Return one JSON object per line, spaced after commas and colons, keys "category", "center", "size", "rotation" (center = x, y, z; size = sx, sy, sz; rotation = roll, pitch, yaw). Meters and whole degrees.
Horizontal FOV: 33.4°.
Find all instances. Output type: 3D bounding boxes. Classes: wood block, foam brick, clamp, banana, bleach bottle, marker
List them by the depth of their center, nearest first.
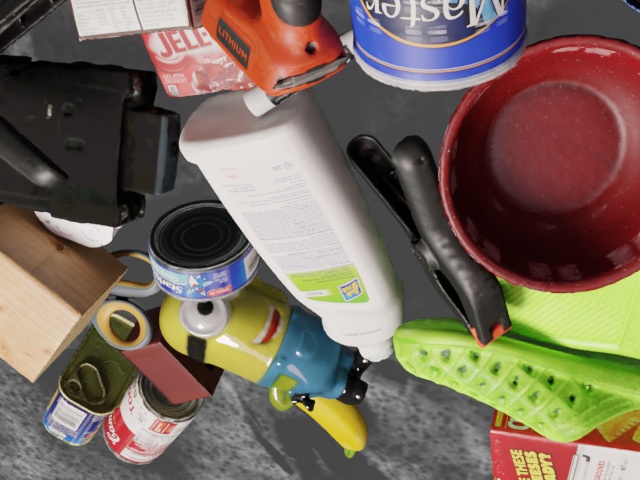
{"category": "marker", "center": [0.004, -0.118, 0.694], "size": [0.121, 0.020, 0.020], "rotation": [-28, 119, 20]}
{"category": "clamp", "center": [0.080, -0.003, 0.714], "size": [0.039, 0.120, 0.171], "rotation": [-36, 94, -3]}
{"category": "clamp", "center": [-0.247, -0.122, 0.732], "size": [0.210, 0.164, 0.036], "rotation": [6, 165, 20]}
{"category": "bleach bottle", "center": [-0.005, 0.001, 0.807], "size": [0.103, 0.068, 0.250], "rotation": [-6, 132, 27]}
{"category": "wood block", "center": [-0.275, 0.005, 0.870], "size": [0.206, 0.090, 0.090], "rotation": [39, 120, -3]}
{"category": "banana", "center": [-0.019, 0.138, 0.962], "size": [0.197, 0.037, 0.070], "rotation": [43, 131, -19]}
{"category": "foam brick", "center": [-0.130, 0.102, 0.964], "size": [0.051, 0.053, 0.078], "rotation": [-18, 124, 35]}

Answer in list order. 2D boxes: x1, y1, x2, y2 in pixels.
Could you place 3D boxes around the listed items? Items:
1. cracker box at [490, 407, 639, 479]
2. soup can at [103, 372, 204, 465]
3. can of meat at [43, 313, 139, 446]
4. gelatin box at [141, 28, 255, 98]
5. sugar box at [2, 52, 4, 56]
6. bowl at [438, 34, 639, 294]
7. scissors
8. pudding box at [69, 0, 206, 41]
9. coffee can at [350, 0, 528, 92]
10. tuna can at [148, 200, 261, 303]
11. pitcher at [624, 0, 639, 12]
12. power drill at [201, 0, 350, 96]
{"category": "cracker box", "center": [0.255, 0.197, 0.881], "size": [0.214, 0.072, 0.164], "rotation": [5, 133, 19]}
{"category": "soup can", "center": [-0.160, 0.165, 1.027], "size": [0.068, 0.068, 0.102], "rotation": [32, 136, -9]}
{"category": "can of meat", "center": [-0.210, 0.131, 0.992], "size": [0.057, 0.102, 0.084], "rotation": [31, 138, -7]}
{"category": "gelatin box", "center": [-0.075, -0.137, 0.724], "size": [0.089, 0.030, 0.073], "rotation": [-2, 131, 23]}
{"category": "sugar box", "center": [-0.333, -0.109, 0.815], "size": [0.176, 0.093, 0.048], "rotation": [8, 135, 16]}
{"category": "bowl", "center": [0.152, -0.051, 0.667], "size": [0.162, 0.055, 0.162], "rotation": [0, 109, 0]}
{"category": "scissors", "center": [-0.219, 0.055, 0.950], "size": [0.202, 0.016, 0.096], "rotation": [-9, 87, 28]}
{"category": "pudding box", "center": [-0.120, -0.186, 0.670], "size": [0.090, 0.039, 0.113], "rotation": [0, 112, 24]}
{"category": "coffee can", "center": [0.063, -0.168, 0.583], "size": [0.103, 0.102, 0.140], "rotation": [7, 134, 17]}
{"category": "tuna can", "center": [-0.090, 0.007, 0.830], "size": [0.086, 0.086, 0.034], "rotation": [9, 134, 15]}
{"category": "pitcher", "center": [0.224, -0.163, 0.505], "size": [0.242, 0.145, 0.149], "rotation": [45, 168, -25]}
{"category": "power drill", "center": [-0.042, -0.188, 0.587], "size": [0.185, 0.057, 0.188], "rotation": [51, 158, 38]}
